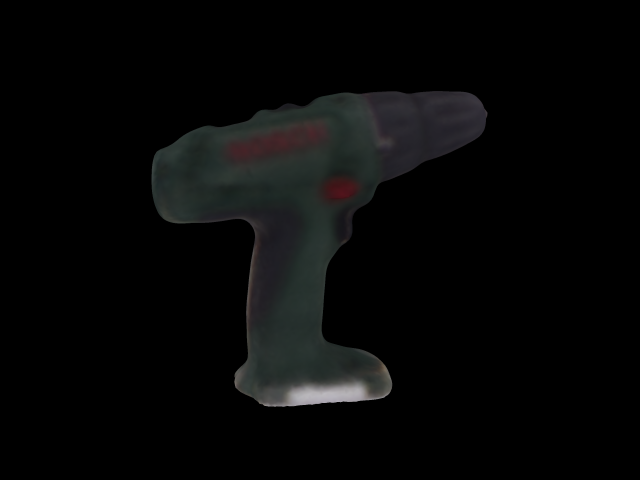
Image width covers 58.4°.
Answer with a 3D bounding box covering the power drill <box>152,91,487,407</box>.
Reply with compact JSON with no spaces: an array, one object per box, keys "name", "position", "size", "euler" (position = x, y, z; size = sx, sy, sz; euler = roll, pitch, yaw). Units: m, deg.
[{"name":"power drill","position":[0.004,0.001,0.400],"size":[0.230,0.208,0.075],"euler":[-1,7,-9]}]
